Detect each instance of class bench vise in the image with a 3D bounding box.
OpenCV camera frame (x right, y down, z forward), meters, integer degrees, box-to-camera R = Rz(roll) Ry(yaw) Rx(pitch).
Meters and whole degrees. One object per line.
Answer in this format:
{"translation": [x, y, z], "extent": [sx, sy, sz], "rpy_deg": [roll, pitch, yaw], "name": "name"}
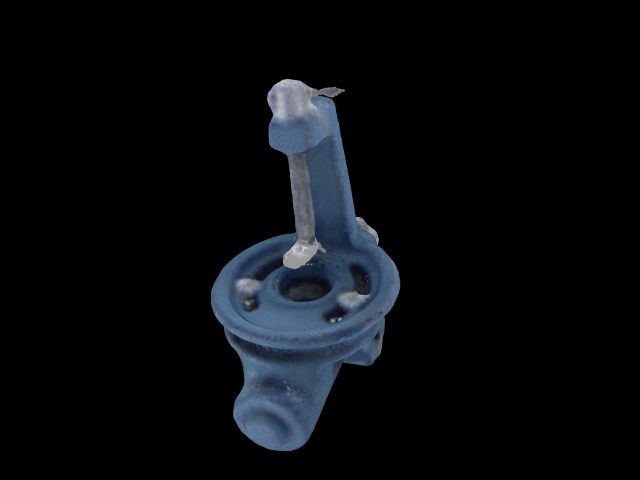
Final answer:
{"translation": [-0.008, 0.001, 0.401], "extent": [0.121, 0.220, 0.207], "rpy_deg": [0, 16, 2], "name": "bench vise"}
